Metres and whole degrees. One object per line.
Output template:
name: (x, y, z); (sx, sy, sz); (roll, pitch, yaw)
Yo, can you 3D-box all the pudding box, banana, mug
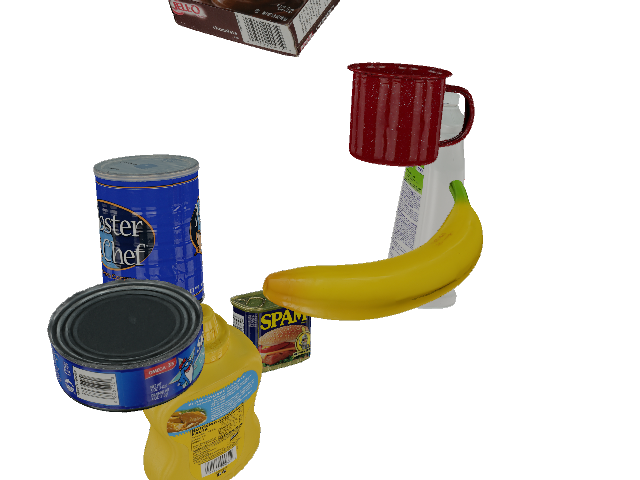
pudding box: (-0.045, -0.190, 0.797); (0.114, 0.090, 0.039); (21, -29, 23)
banana: (0.052, 0.018, 0.728); (0.197, 0.037, 0.070); (-25, 54, -38)
mug: (0.080, -0.113, 0.959); (0.117, 0.081, 0.093); (2, 16, -6)

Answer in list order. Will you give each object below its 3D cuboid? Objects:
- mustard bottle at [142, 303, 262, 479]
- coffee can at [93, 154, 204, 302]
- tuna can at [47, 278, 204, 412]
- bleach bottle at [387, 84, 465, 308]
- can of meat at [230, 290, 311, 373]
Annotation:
mustard bottle: (-0.090, 0.116, 0.809); (0.096, 0.192, 0.058); (-24, 53, -26)
coffee can: (-0.170, -0.008, 1.064); (0.103, 0.140, 0.103); (-1, 15, 0)
tuna can: (-0.108, 0.058, 0.602); (0.086, 0.034, 0.086); (-1, 30, 0)
bleach bottle: (0.131, -0.054, 1.240); (0.068, 0.251, 0.103); (-1, 22, -21)
can of meat: (-0.058, 0.107, 1.292); (0.101, 0.084, 0.058); (-10, 19, -37)
